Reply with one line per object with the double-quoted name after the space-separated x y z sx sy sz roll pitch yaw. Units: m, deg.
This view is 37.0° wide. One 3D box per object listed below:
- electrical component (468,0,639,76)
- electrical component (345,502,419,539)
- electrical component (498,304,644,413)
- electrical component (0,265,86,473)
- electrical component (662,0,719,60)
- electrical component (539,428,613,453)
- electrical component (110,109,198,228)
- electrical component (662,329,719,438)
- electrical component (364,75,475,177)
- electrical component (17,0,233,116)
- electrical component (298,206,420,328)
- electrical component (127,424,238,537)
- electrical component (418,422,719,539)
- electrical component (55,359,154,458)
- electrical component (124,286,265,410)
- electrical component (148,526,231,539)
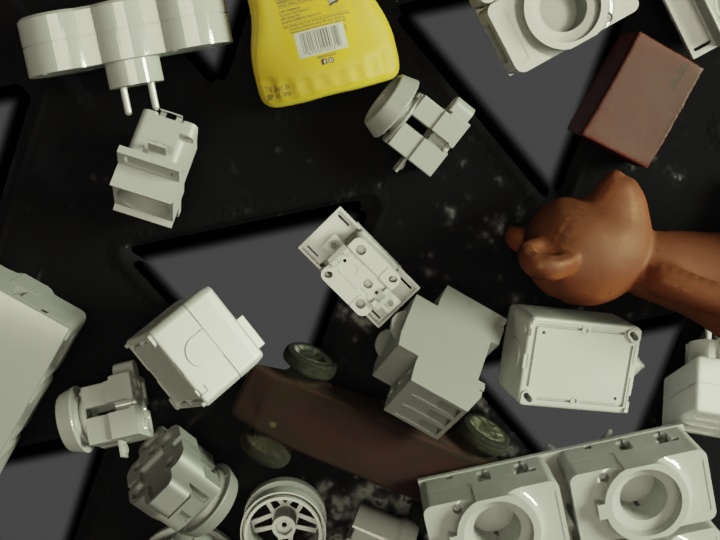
0.107 -0.216 0.709 0.089 0.061 0.150 -29 98 3 "electrical component"
0.015 0.194 0.783 0.046 0.040 0.040 22 98 2 "electrical component"
0.151 0.061 0.757 0.096 0.061 0.061 6 99 -10 "electrical component"
-0.268 0.076 0.747 0.089 0.061 0.150 30 97 -5 "electrical component"
0.224 -0.212 0.711 0.079 0.063 0.121 -29 98 3 "electrical component"
0.164 0.150 0.774 0.066 0.047 0.076 36 96 -6 "electrical component"
-0.137 -0.070 0.722 0.042 0.081 0.063 17 70 -5 "electrical component"
0.249 0.072 0.759 0.047 0.065 0.076 9 70 -2 "electrical component"
0.037 -0.100 0.735 0.055 0.048 0.066 37 96 -14 "electrical component"
-0.153 -0.141 0.720 0.138 0.052 0.073 -10 99 0 "electrical component"
0.000 0.000 0.740 0.081 0.064 0.042 45 95 -7 "electrical component"
-0.124 0.152 0.759 0.058 0.078 0.057 -45 116 5 "electrical component"
0.142 0.180 0.722 0.186 0.060 0.105 -13 100 2 "electrical component"
-0.181 0.102 0.759 0.055 0.048 0.066 -14 75 3 "electrical component"
-0.114 0.053 0.738 0.061 0.096 0.061 -41 98 -23 "electrical component"
-0.126 0.228 0.779 0.080 0.051 0.080 0 99 -1 "electrical component"
